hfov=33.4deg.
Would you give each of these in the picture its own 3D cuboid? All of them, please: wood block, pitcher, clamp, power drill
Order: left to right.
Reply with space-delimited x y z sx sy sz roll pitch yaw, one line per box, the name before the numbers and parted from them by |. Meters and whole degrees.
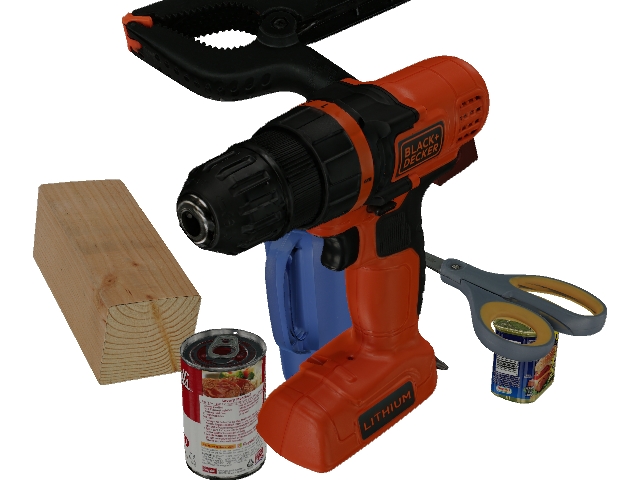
wood block | -0.201 0.033 1.026 0.090 0.091 0.206 -6 36 -31
clamp | -0.020 -0.117 0.669 0.210 0.164 0.036 -1 -36 1
pitcher | 0.002 0.054 1.127 0.149 0.243 0.145 -12 34 -14
power drill | 0.009 0.017 0.509 0.057 0.188 0.184 29 41 34

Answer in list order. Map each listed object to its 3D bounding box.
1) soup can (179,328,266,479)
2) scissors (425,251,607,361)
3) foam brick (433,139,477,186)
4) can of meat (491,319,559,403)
soup can | -0.076 0.130 0.848 0.068 0.102 0.068 0 22 0
scissors | 0.090 0.033 0.724 0.202 0.016 0.096 16 34 26
foam brick | 0.103 -0.101 0.974 0.053 0.078 0.051 -35 38 -20
can of meat | 0.229 0.125 1.188 0.058 0.084 0.101 11 16 28
